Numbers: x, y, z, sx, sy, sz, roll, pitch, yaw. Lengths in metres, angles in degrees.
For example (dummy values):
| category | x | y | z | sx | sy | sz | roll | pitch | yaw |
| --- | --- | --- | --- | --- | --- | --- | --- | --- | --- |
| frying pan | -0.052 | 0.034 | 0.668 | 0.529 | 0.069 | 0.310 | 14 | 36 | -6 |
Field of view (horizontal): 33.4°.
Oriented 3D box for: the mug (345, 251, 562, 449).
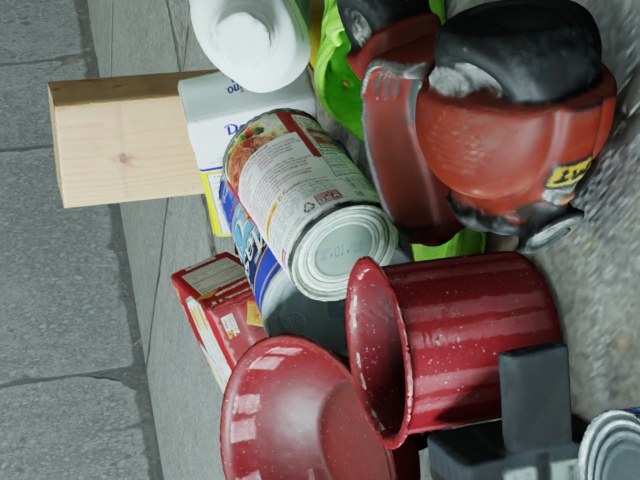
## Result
| category | x | y | z | sx | sy | sz | roll | pitch | yaw |
| --- | --- | --- | --- | --- | --- | --- | --- | --- | --- |
| mug | 0.063 | 0.057 | 0.531 | 0.117 | 0.081 | 0.093 | 99 | 158 | -46 |

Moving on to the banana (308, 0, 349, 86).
| category | x | y | z | sx | sy | sz | roll | pitch | yaw |
| --- | --- | --- | --- | --- | --- | --- | --- | --- | --- |
| banana | -0.009 | -0.150 | 0.802 | 0.198 | 0.037 | 0.069 | -136 | 26 | -68 |

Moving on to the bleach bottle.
| category | x | y | z | sx | sy | sz | roll | pitch | yaw |
| --- | --- | --- | --- | --- | --- | --- | --- | --- | --- |
| bleach bottle | -0.046 | -0.151 | 0.642 | 0.102 | 0.068 | 0.251 | 56 | -169 | -19 |

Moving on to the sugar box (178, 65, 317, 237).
| category | x | y | z | sx | sy | sz | roll | pitch | yaw |
| --- | --- | --- | --- | --- | --- | --- | --- | --- | --- |
| sugar box | -0.048 | -0.066 | 0.810 | 0.176 | 0.093 | 0.048 | 87 | 169 | -61 |

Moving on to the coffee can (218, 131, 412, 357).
| category | x | y | z | sx | sy | sz | roll | pitch | yaw |
| --- | --- | --- | --- | --- | --- | --- | --- | --- | --- |
| coffee can | -0.005 | 0.001 | 0.719 | 0.140 | 0.102 | 0.103 | -115 | 23 | -50 |

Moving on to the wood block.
| category | x | y | z | sx | sy | sz | roll | pitch | yaw |
| --- | --- | --- | --- | --- | --- | --- | --- | --- | --- |
| wood block | -0.123 | -0.092 | 0.917 | 0.090 | 0.205 | 0.091 | -130 | 36 | -64 |

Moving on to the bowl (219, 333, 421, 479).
| category | x | y | z | sx | sy | sz | roll | pitch | yaw |
| --- | --- | --- | --- | --- | --- | --- | --- | --- | --- |
| bowl | 0.008 | 0.131 | 0.636 | 0.162 | 0.055 | 0.162 | 11 | 105 | 48 |

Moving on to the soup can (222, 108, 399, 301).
| category | x | y | z | sx | sy | sz | roll | pitch | yaw |
| --- | --- | --- | --- | --- | --- | --- | --- | --- | --- |
| soup can | -0.007 | -0.022 | 0.610 | 0.102 | 0.068 | 0.068 | -126 | 31 | -45 |

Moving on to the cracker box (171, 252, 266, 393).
| category | x | y | z | sx | sy | sz | roll | pitch | yaw |
| --- | --- | --- | --- | --- | --- | --- | --- | --- | --- |
| cracker box | -0.058 | 0.104 | 0.964 | 0.164 | 0.072 | 0.214 | 67 | 167 | -12 |

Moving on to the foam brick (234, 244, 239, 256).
| category | x | y | z | sx | sy | sz | roll | pitch | yaw |
| --- | --- | --- | --- | --- | --- | --- | --- | --- | --- |
| foam brick | -0.049 | -0.012 | 0.979 | 0.078 | 0.051 | 0.053 | -165 | 69 | -74 |

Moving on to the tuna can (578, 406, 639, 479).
| category | x | y | z | sx | sy | sz | roll | pitch | yaw |
| --- | --- | --- | --- | --- | --- | --- | --- | --- | --- |
| tuna can | 0.130 | 0.102 | 0.392 | 0.086 | 0.033 | 0.086 | 173 | 90 | -75 |

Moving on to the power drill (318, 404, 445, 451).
| category | x | y | z | sx | sy | sz | roll | pitch | yaw |
| --- | --- | --- | --- | --- | --- | --- | --- | --- | --- |
| power drill | 0.018 | 0.174 | 0.722 | 0.185 | 0.057 | 0.188 | 5 | 100 | 52 |
